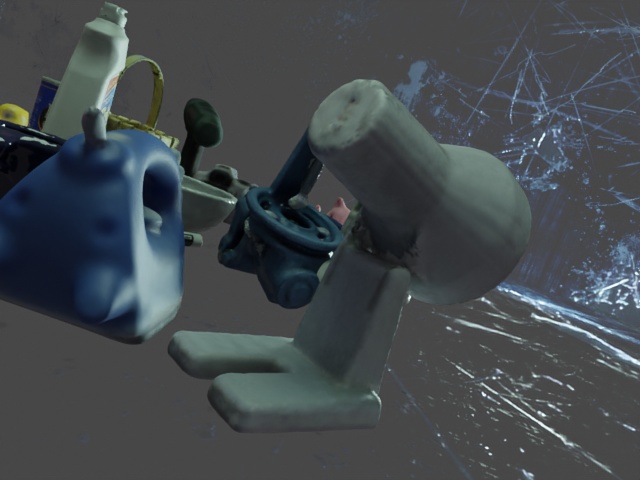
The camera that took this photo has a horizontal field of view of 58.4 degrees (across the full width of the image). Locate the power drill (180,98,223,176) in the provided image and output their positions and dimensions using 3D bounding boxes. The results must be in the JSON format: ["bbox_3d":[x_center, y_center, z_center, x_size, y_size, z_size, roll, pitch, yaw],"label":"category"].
[{"bbox_3d":[-0.266,-0.189,1.177,0.076,0.208,0.229,17,7,-28],"label":"power drill"}]

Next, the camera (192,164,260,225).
[{"bbox_3d":[-0.178,-0.092,1.121,0.143,0.101,0.136,20,6,-7],"label":"camera"}]

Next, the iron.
[{"bbox_3d":[-0.144,-0.019,0.435,0.118,0.141,0.258,20,6,-1],"label":"iron"}]

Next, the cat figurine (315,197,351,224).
[{"bbox_3d":[0.022,-0.033,1.184,0.067,0.118,0.127,14,9,-43],"label":"cat figurine"}]

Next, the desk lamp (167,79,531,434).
[{"bbox_3d":[0.035,0.014,0.394,0.204,0.213,0.117,14,9,-44],"label":"desk lamp"}]

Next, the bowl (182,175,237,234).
[{"bbox_3d":[-0.206,-0.052,0.813,0.167,0.075,0.167,20,6,-2],"label":"bowl"}]

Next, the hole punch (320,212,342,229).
[{"bbox_3d":[0.009,0.003,0.953,0.108,0.091,0.101,24,7,31],"label":"hole punch"}]

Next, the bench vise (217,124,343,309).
[{"bbox_3d":[-0.047,-0.053,0.667,0.206,0.220,0.122,26,8,39],"label":"bench vise"}]

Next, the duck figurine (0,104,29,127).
[{"bbox_3d":[-0.465,-0.160,0.862,0.077,0.086,0.105,24,7,29],"label":"duck figurine"}]

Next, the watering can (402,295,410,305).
[{"bbox_3d":[0.127,-0.003,0.916,0.100,0.194,0.173,22,6,11],"label":"watering can"}]

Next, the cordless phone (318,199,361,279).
[{"bbox_3d":[0.053,-0.004,0.733,0.094,0.185,0.147,19,7,-15],"label":"cordless phone"}]

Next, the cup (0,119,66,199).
[{"bbox_3d":[-0.273,-0.052,0.515,0.092,0.095,0.117,20,6,-5],"label":"cup"}]
